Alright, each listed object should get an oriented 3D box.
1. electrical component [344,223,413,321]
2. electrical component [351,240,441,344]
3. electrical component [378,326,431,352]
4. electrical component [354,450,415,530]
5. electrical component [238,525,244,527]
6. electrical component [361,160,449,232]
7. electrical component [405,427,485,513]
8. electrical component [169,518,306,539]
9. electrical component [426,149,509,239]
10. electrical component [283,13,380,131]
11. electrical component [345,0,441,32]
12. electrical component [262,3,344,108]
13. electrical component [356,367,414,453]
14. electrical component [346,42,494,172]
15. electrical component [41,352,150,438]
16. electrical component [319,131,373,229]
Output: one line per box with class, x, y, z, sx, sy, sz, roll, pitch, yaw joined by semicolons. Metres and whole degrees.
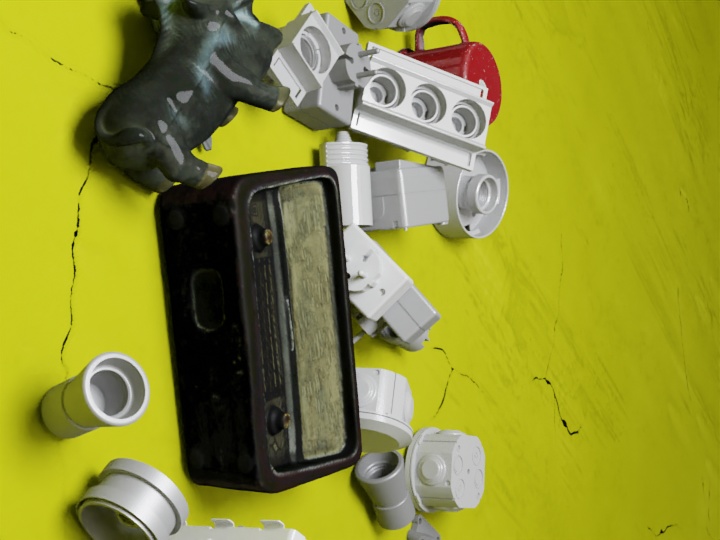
electrical component;0.000;0.000;0.858;0.065;0.047;0.077;45;2;12
electrical component;0.013;0.032;0.917;0.083;0.076;0.047;49;2;11
electrical component;0.041;0.052;0.982;0.046;0.040;0.040;38;56;-56
electrical component;0.025;0.194;0.940;0.044;0.044;0.065;-52;133;-46
electrical component;-0.070;0.228;0.769;0.042;0.064;0.081;-52;128;-45
electrical component;0.036;-0.067;0.966;0.096;0.062;0.061;-11;96;-57
electrical component;0.081;0.189;1.016;0.080;0.051;0.080;10;78;-56
electrical component;-0.087;0.199;0.693;0.078;0.121;0.063;50;44;-42
electrical component;0.105;-0.080;1.094;0.099;0.064;0.099;-12;107;-47
electrical component;-0.016;-0.165;0.884;0.047;0.076;0.083;24;67;-53
electrical component;0.029;-0.253;0.962;0.051;0.080;0.080;-20;103;-51
electrical component;-0.055;-0.164;0.834;0.042;0.064;0.081;56;44;-31
electrical component;0.005;0.116;0.884;0.080;0.080;0.051;42;48;-47
electrical component;0.047;-0.139;0.946;0.121;0.063;0.078;17;77;-23
electrical component;-0.162;0.078;0.643;0.044;0.065;0.044;20;59;-38
electrical component;-0.013;-0.076;0.910;0.043;0.043;0.081;0;86;-57
